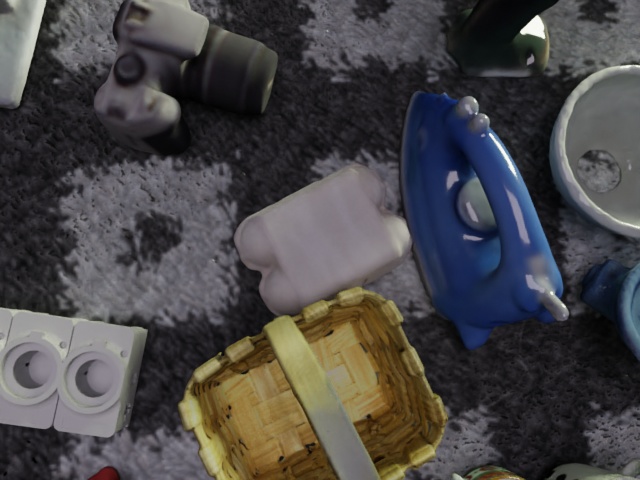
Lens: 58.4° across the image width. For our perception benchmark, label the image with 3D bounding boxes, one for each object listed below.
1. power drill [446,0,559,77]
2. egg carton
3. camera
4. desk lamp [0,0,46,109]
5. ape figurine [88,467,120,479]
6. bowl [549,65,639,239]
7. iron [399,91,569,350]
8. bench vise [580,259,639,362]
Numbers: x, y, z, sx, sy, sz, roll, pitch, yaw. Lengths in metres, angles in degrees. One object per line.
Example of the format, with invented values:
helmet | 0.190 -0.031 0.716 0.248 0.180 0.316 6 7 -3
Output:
power drill | 0.204 -0.222 0.506 0.229 0.208 0.076 -2 82 -6
egg carton | 0.005 0.002 0.525 0.150 0.069 0.107 -29 85 -9
camera | -0.115 -0.150 0.520 0.137 0.100 0.143 16 80 -3
desk lamp | -0.306 -0.243 0.458 0.118 0.213 0.203 8 81 -4
ape figurine | -0.194 0.234 0.461 0.078 0.092 0.076 -4 82 -6
bowl | 0.293 -0.079 0.562 0.167 0.074 0.167 1 82 -5
iron | 0.142 -0.038 0.507 0.119 0.141 0.258 -18 84 -8
bench vise | 0.352 0.077 0.471 0.207 0.219 0.121 22 80 -2
